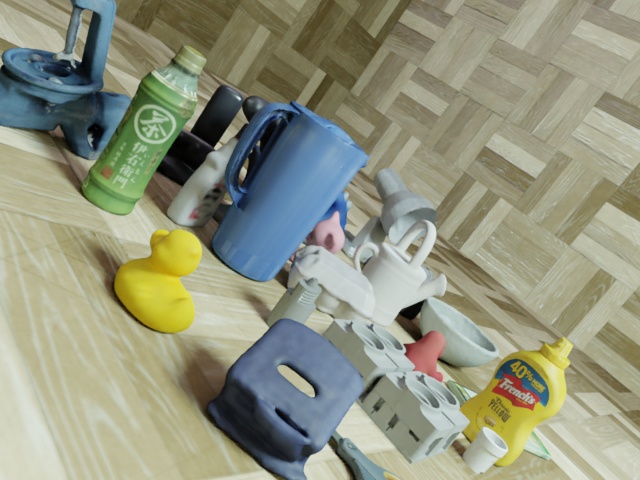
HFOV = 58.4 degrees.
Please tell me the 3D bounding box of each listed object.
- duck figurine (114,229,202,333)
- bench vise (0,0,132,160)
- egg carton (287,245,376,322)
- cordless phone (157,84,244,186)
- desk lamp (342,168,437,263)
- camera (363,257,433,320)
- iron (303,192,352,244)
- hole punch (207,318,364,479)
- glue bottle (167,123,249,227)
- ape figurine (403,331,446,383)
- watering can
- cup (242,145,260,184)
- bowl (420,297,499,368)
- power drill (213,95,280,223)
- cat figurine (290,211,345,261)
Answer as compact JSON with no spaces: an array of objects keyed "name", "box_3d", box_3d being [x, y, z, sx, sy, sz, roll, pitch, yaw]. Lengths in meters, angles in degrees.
[{"name":"duck figurine","box_3d":[-0.148,0.033,0.567,0.078,0.086,0.104,20,20,-51]},{"name":"bench vise","box_3d":[-0.319,-0.232,0.769,0.121,0.219,0.208,40,13,18]},{"name":"egg carton","box_3d":[0.019,0.072,0.899,0.150,0.069,0.107,34,13,-8]},{"name":"cordless phone","box_3d":[-0.227,-0.202,0.980,0.148,0.185,0.094,29,14,-27]},{"name":"desk lamp","box_3d":[0.139,-0.048,1.313,0.118,0.213,0.202,22,19,-47]},{"name":"camera","box_3d":[0.156,0.072,1.183,0.137,0.100,0.143,31,14,-22]},{"name":"iron","box_3d":[-0.012,-0.073,1.174,0.259,0.141,0.118,25,17,-41]},{"name":"hole punch","box_3d":[-0.026,0.136,0.504,0.108,0.091,0.101,38,13,8]},{"name":"glue bottle","box_3d":[-0.150,-0.096,0.827,0.037,0.173,0.078,39,13,14]},{"name":"ape figurine","box_3d":[0.148,0.172,0.824,0.076,0.092,0.077,21,19,-48]},{"name":"watering can","box_3d":[0.144,0.051,1.015,0.173,0.194,0.100,26,16,-37]},{"name":"cup","box_3d":[-0.136,-0.149,1.231,0.118,0.095,0.092,36,13,-1]},{"name":"bowl","box_3d":[0.245,0.184,1.069,0.168,0.074,0.167,34,13,-8]},{"name":"power drill","box_3d":[-0.092,-0.112,0.955,0.075,0.208,0.230,44,15,32]},{"name":"cat figurine","box_3d":[0.009,0.004,1.008,0.067,0.117,0.128,38,13,9]}]
